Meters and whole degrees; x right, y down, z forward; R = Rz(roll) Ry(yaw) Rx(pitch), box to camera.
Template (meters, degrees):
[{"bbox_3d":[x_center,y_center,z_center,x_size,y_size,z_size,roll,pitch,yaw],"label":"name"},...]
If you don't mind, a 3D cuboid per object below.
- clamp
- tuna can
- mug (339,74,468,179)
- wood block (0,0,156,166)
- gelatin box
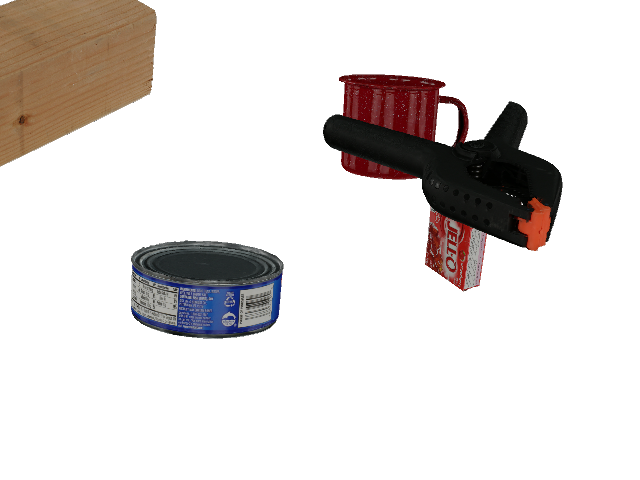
[{"bbox_3d":[0.096,-0.051,0.745,0.164,0.036,0.210,-4,27,-9],"label":"clamp"},{"bbox_3d":[-0.065,0.027,0.605,0.086,0.034,0.086,4,14,-1],"label":"tuna can"},{"bbox_3d":[0.072,-0.100,0.940,0.117,0.081,0.093,1,15,-8],"label":"mug"},{"bbox_3d":[-0.245,-0.145,0.913,0.090,0.091,0.205,31,42,22],"label":"wood block"},{"bbox_3d":[0.159,0.004,1.257,0.030,0.089,0.073,-15,33,-30],"label":"gelatin box"}]
